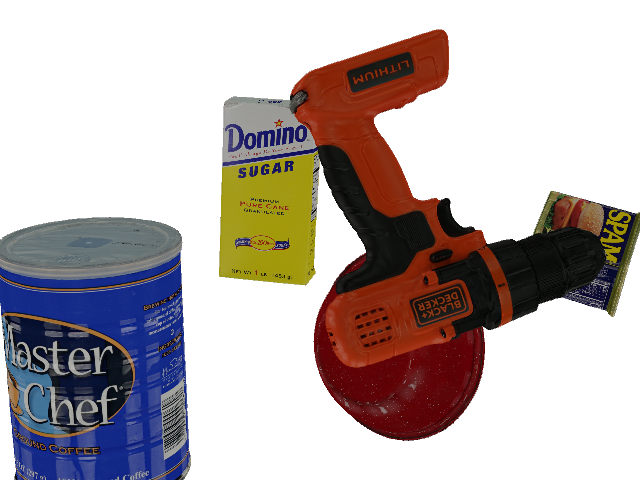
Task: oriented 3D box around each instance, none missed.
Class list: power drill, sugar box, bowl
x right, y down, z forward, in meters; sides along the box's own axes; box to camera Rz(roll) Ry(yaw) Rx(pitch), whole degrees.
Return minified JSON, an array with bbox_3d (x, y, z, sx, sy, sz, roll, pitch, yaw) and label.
[{"bbox_3d":[0.072,-0.031,0.668,0.184,0.187,0.057,-18,-2,-10],"label":"power drill"},{"bbox_3d":[-0.049,-0.049,1.044,0.093,0.176,0.048,5,17,10],"label":"sugar box"},{"bbox_3d":[0.049,0.085,0.862,0.162,0.162,0.055,0,0,37],"label":"bowl"}]

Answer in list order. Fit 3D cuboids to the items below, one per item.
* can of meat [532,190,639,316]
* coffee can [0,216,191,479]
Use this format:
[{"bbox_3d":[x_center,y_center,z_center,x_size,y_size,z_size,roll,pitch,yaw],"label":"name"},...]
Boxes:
[{"bbox_3d":[0.228,0.008,0.930,0.084,0.057,0.102,17,45,16],"label":"can of meat"},{"bbox_3d":[-0.127,0.067,0.609,0.103,0.140,0.103,-1,16,0],"label":"coffee can"}]
